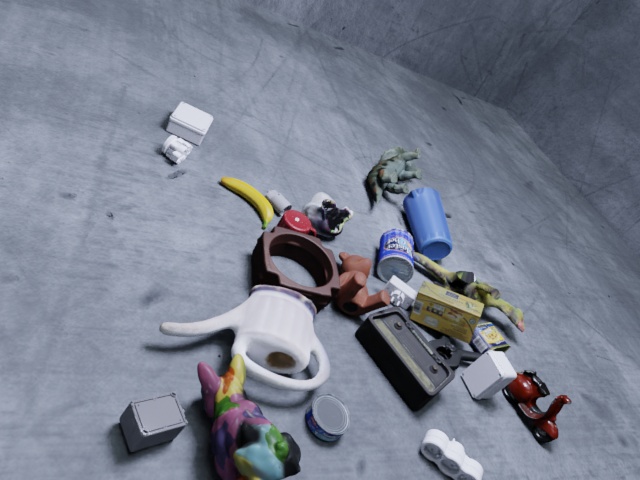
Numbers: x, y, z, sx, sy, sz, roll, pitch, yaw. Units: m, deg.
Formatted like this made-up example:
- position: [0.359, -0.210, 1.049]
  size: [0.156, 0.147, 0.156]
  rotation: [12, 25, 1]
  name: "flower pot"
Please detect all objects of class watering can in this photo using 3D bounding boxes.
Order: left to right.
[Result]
- position: [-0.130, 0.177, 1.044]
  size: [0.346, 0.102, 0.230]
  rotation: [26, 34, -12]
  name: "watering can"

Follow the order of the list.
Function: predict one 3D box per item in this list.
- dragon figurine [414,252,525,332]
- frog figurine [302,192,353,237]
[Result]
- position: [0.451, 0.141, 1.588]
  size: [0.415, 0.121, 0.242]
  rotation: [39, 15, 28]
  name: "dragon figurine"
- position: [0.005, -0.075, 1.496]
  size: [0.137, 0.122, 0.160]
  rotation: [-1, 11, -30]
  name: "frog figurine"
